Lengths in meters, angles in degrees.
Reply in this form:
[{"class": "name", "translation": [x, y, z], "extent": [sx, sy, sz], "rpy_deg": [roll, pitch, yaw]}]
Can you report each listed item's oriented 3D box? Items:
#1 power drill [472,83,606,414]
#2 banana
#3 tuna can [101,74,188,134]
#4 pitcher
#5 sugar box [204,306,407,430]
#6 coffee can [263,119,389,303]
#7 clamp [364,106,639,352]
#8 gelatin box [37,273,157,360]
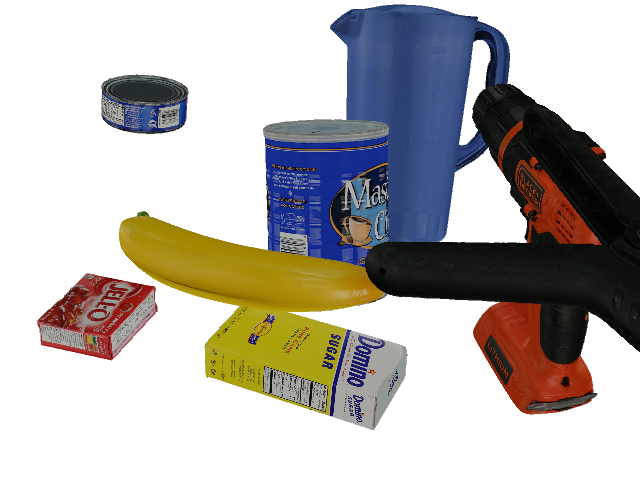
[{"class": "power drill", "translation": [0.143, 0.007, 0.714], "extent": [0.057, 0.188, 0.184], "rpy_deg": [-9, 35, -11]}, {"class": "banana", "translation": [-0.059, 0.012, 0.675], "extent": [0.198, 0.037, 0.069], "rpy_deg": [17, 35, 27]}, {"class": "tuna can", "translation": [-0.175, -0.136, 1.064], "extent": [0.086, 0.034, 0.086], "rpy_deg": [5, 26, -3]}, {"class": "pitcher", "translation": [0.097, -0.120, 1.109], "extent": [0.149, 0.243, 0.144], "rpy_deg": [12, 15, 33]}, {"class": "sugar box", "translation": [-0.013, 0.116, 1.024], "extent": [0.176, 0.048, 0.093], "rpy_deg": [12, 31, 19]}, {"class": "coffee can", "translation": [0.006, -0.025, 0.883], "extent": [0.103, 0.140, 0.103], "rpy_deg": [-1, 12, 0]}, {"class": "clamp", "translation": [0.137, 0.014, 0.487], "extent": [0.210, 0.036, 0.164], "rpy_deg": [32, 49, 32]}, {"class": "gelatin box", "translation": [-0.199, 0.067, 0.963], "extent": [0.073, 0.030, 0.089], "rpy_deg": [10, 32, 18]}]
